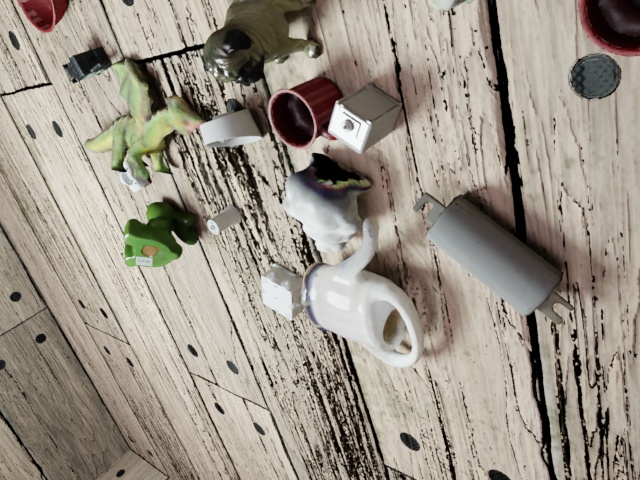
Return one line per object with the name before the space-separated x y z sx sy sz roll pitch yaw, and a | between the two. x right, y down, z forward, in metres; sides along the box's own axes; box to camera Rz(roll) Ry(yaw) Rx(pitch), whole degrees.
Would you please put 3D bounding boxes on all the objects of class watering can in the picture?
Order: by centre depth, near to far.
watering can | 0.063 0.086 0.874 0.225 0.106 0.340 11 134 40

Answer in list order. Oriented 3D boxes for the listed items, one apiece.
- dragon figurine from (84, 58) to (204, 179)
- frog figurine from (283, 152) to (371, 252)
dragon figurine | -0.406 -0.267 1.113 0.413 0.123 0.239 20 113 31
frog figurine | 0.003 -0.042 0.841 0.138 0.125 0.156 20 122 8
